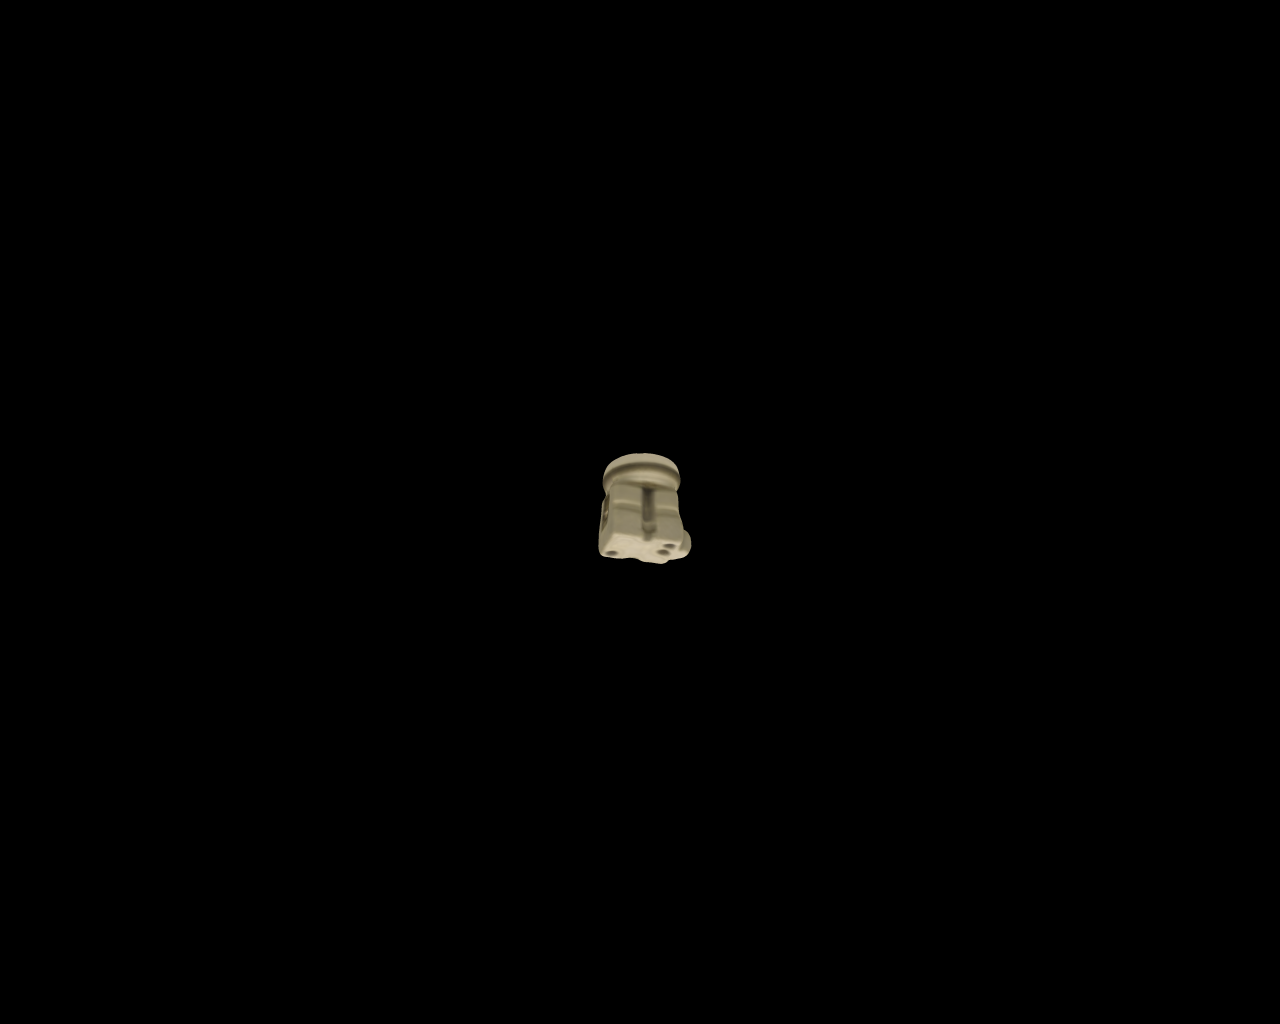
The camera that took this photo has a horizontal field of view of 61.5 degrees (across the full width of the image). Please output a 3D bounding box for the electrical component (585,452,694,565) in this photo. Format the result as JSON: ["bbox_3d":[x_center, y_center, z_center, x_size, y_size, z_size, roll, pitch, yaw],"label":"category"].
[{"bbox_3d":[0.001,-0.003,0.650,0.066,0.055,0.048,8,-28,-16],"label":"electrical component"}]
